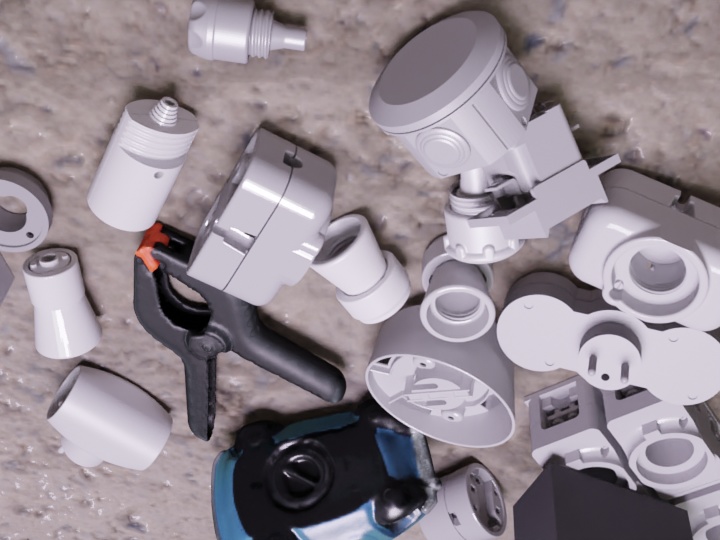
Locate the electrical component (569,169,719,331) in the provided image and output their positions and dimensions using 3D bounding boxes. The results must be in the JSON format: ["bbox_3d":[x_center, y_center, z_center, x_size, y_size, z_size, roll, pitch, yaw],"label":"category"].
[{"bbox_3d":[0.172,-0.009,0.614,0.095,0.059,0.053,24,129,6],"label":"electrical component"}]

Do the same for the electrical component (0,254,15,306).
[{"bbox_3d":[-0.285,-0.028,0.624,0.060,0.105,0.186,-9,127,12],"label":"electrical component"}]

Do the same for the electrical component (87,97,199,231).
[{"bbox_3d":[-0.124,-0.066,0.619,0.043,0.043,0.081,24,127,-14],"label":"electrical component"}]

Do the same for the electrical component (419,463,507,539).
[{"bbox_3d":[0.073,0.175,0.790,0.047,0.055,0.055,-26,122,28],"label":"electrical component"}]

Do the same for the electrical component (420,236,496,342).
[{"bbox_3d":[0.060,0.010,0.656,0.045,0.055,0.045,2,129,3],"label":"electrical component"}]

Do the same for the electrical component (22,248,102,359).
[{"bbox_3d":[-0.195,0.019,0.697,0.044,0.044,0.065,0,124,5],"label":"electrical component"}]

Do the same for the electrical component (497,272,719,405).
[{"bbox_3d":[0.151,0.047,0.648,0.138,0.073,0.052,13,115,10],"label":"electrical component"}]

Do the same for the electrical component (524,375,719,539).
[{"bbox_3d":[0.208,0.148,0.752,0.105,0.060,0.186,-26,122,24],"label":"electrical component"}]

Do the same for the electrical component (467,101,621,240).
[{"bbox_3d":[0.096,-0.055,0.591,0.081,0.042,0.063,-29,101,-22],"label":"electrical component"}]

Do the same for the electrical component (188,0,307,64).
[{"bbox_3d":[-0.059,-0.126,0.571,0.061,0.035,0.035,7,129,-4],"label":"electrical component"}]

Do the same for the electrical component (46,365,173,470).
[{"bbox_3d":[-0.188,0.115,0.771,0.077,0.043,0.079,34,124,-21],"label":"electrical component"}]

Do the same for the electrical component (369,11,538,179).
[{"bbox_3d":[0.049,-0.091,0.561,0.080,0.080,0.051,-28,127,24],"label":"electrical component"}]

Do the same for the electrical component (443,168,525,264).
[{"bbox_3d":[0.070,-0.038,0.626,0.048,0.048,0.062,-6,118,10],"label":"electrical component"}]

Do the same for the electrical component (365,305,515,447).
[{"bbox_3d":[0.053,0.070,0.696,0.099,0.064,0.099,8,139,7],"label":"electrical component"}]

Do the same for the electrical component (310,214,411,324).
[{"bbox_3d":[0.000,0.000,0.660,0.045,0.045,0.055,-25,123,23],"label":"electrical component"}]

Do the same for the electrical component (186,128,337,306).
[{"bbox_3d":[-0.055,-0.028,0.637,0.059,0.053,0.095,25,127,-15],"label":"electrical component"}]
